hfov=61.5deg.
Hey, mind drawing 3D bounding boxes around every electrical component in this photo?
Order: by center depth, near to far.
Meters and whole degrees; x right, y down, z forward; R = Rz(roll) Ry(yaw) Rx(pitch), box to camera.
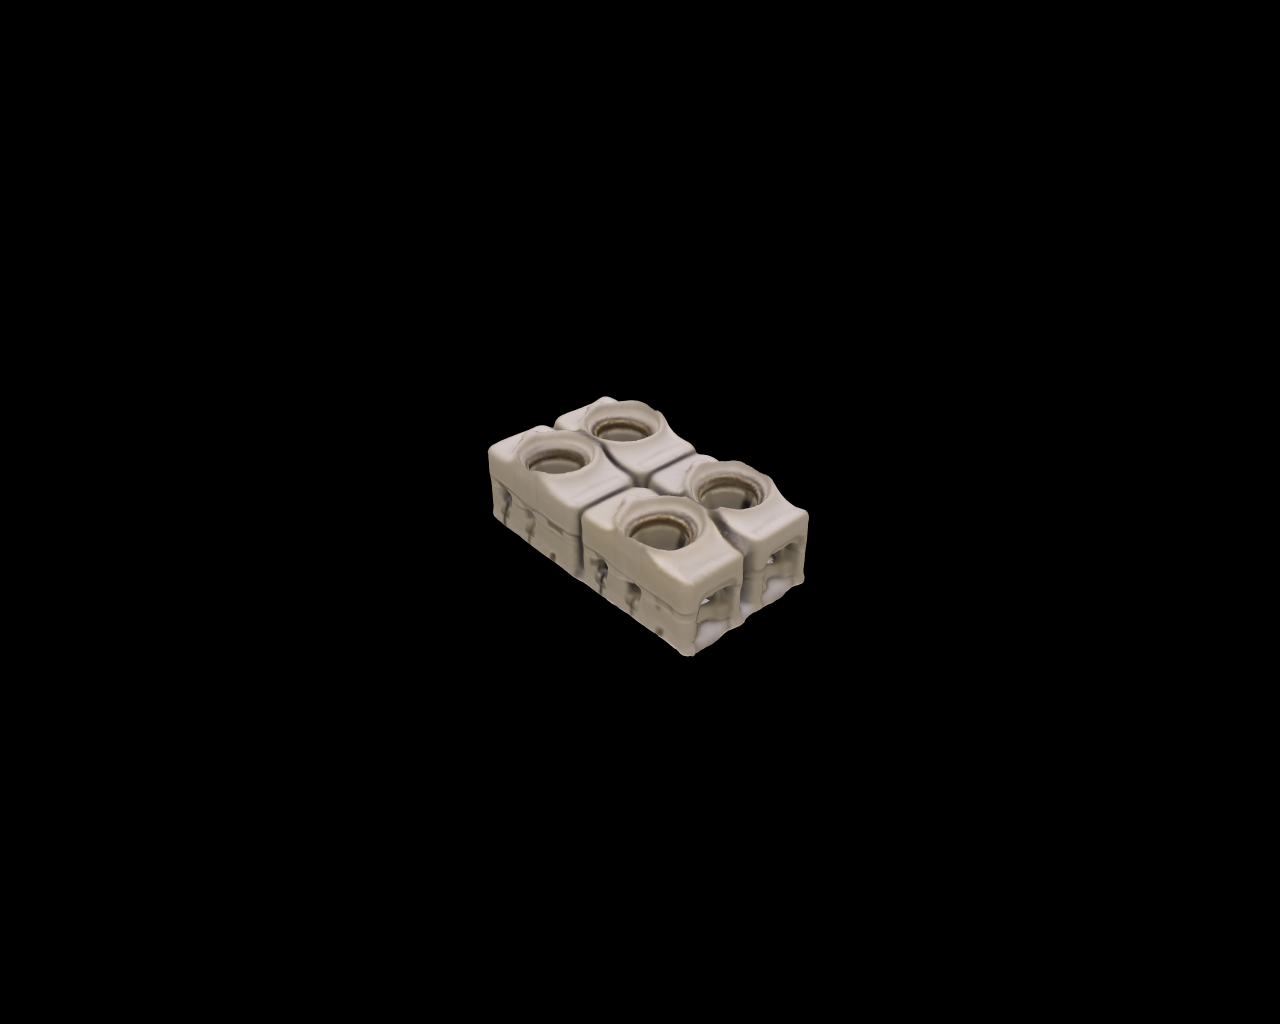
[{"bbox_3d":[0.001,-0.003,0.650,0.105,0.060,0.186,-27,44,-33],"label":"electrical component"}]
